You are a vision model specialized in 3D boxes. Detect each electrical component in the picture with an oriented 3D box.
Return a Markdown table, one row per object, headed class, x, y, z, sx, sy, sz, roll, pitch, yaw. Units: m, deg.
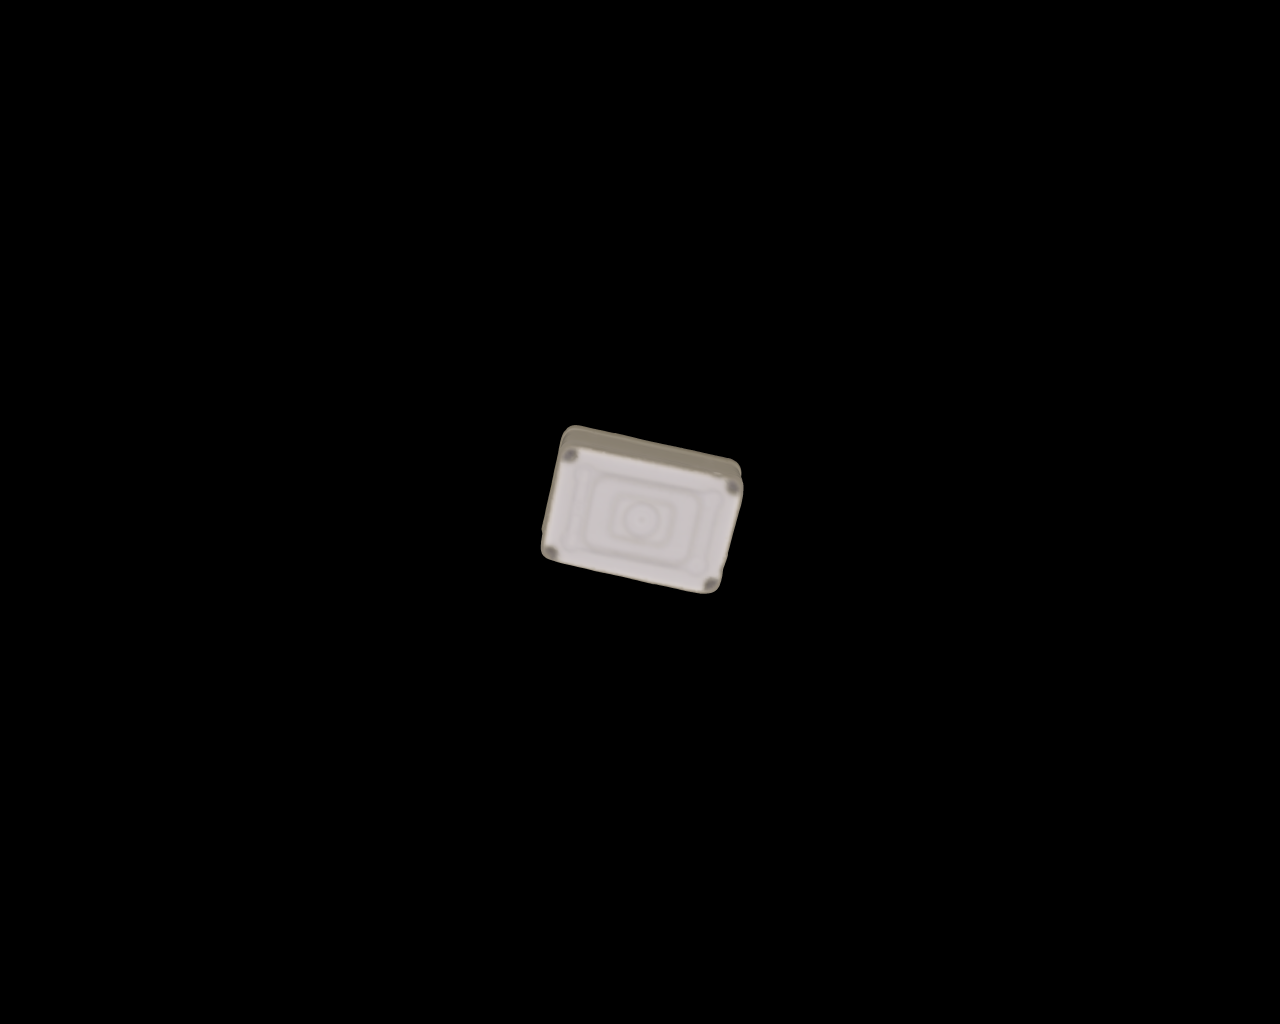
| class | x | y | z | sx | sy | sz | roll | pitch | yaw |
| --- | --- | --- | --- | --- | --- | --- | --- | --- | --- |
| electrical component | 0.001 | -0.003 | 0.650 | 0.113 | 0.078 | 0.057 | 13 | 16 | -4 |
